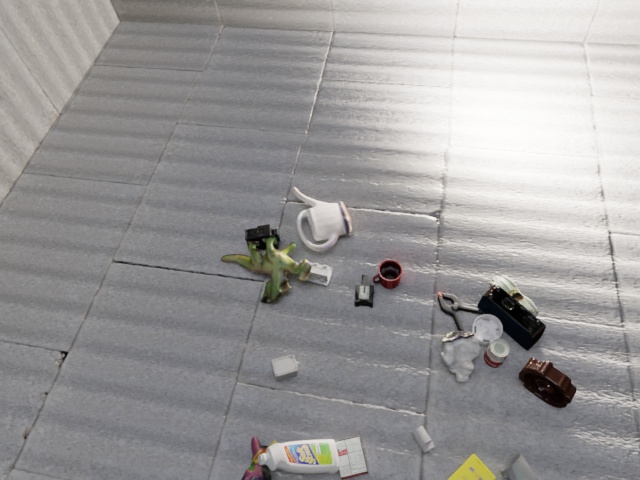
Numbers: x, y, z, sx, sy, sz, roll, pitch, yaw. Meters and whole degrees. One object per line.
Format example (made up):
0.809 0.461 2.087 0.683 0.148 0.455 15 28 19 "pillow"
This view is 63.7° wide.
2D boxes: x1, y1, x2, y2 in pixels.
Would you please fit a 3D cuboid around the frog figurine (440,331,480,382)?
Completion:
0.490 0.401 1.780 0.138 0.122 0.159 -13 92 -13 "frog figurine"

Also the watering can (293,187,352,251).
0.007 -0.108 2.148 0.224 0.101 0.355 -13 56 -4 "watering can"

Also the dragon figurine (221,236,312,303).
-0.209 0.126 2.010 0.408 0.120 0.247 -17 63 22 "dragon figurine"
